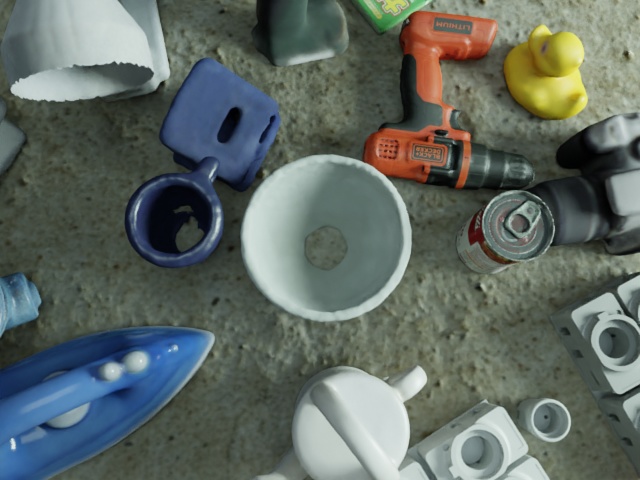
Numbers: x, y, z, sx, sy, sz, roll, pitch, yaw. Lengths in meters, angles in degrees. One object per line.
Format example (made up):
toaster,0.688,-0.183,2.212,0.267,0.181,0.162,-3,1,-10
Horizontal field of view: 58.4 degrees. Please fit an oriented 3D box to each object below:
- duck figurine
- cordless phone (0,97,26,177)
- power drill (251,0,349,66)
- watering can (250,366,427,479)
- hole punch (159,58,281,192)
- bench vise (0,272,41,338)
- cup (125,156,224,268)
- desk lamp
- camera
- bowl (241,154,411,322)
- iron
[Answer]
duck figurine,0.256,-0.186,0.622,0.077,0.086,0.104,-36,82,-7
cordless phone,-0.380,-0.104,0.538,0.094,0.185,0.148,20,80,3
power drill,-0.012,-0.261,0.566,0.229,0.208,0.075,-13,80,-4
watering can,0.021,0.170,0.494,0.101,0.194,0.173,32,80,5
hole punch,-0.099,-0.119,0.597,0.101,0.091,0.109,24,80,3
bench vise,-0.373,0.087,0.485,0.207,0.220,0.121,-41,83,-8
cup,-0.131,-0.024,0.576,0.091,0.095,0.118,28,80,4
desk lamp,-0.223,-0.210,0.548,0.118,0.213,0.203,-12,80,-4
camera,0.282,-0.053,0.591,0.137,0.101,0.143,-9,80,-3
bowl,0.005,0.002,0.586,0.167,0.075,0.167,0,79,-2
iron,-0.225,0.140,0.519,0.258,0.141,0.118,-26,81,-6
